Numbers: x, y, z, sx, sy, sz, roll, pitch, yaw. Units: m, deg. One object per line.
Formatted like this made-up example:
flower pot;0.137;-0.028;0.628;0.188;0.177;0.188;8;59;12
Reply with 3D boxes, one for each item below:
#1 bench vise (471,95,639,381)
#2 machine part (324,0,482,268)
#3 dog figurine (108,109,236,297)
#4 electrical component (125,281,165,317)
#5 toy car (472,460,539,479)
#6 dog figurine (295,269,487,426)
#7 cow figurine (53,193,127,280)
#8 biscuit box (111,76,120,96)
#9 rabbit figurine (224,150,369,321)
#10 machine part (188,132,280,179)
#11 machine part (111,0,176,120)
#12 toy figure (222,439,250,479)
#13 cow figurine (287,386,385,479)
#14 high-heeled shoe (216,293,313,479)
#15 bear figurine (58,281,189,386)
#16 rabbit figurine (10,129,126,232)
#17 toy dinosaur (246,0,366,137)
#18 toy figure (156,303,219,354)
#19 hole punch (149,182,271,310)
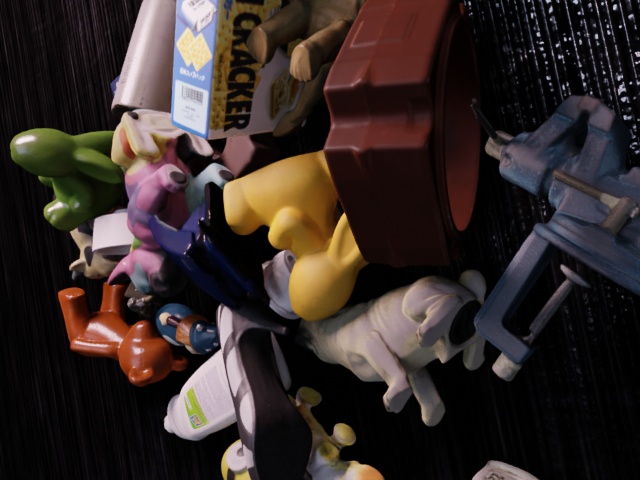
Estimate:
bench vise;0.203;0.007;0.462;0.224;0.129;0.240;37;107;27
machine part;0.085;-0.093;0.467;0.087;0.201;0.201;3;140;23
dog figurine;-0.218;-0.034;0.702;0.192;0.108;0.219;49;123;20
electrical component;-0.261;0.065;0.823;0.078;0.045;0.102;11;63;30
toy car;0.232;0.276;0.488;0.202;0.073;0.056;23;107;32
dog figurine;0.071;0.082;0.586;0.172;0.121;0.191;-49;42;-8
cow figurine;-0.385;-0.017;0.904;0.127;0.085;0.195;-46;70;22
biscuit box;-0.252;-0.158;0.811;0.063;0.059;0.202;-25;79;34
rabbit figurine;-0.001;-0.002;0.584;0.162;0.122;0.173;-15;81;20
machine part;-0.136;-0.138;0.733;0.180;0.056;0.179;3;94;36
machine part;-0.231;-0.245;0.748;0.079;0.079;0.243;4;76;35
toy figure;-0.062;0.334;0.697;0.180;0.082;0.089;42;113;28
cow figurine;0.000;0.269;0.659;0.167;0.068;0.098;42;121;29
high-heeled shoe;-0.084;0.187;0.634;0.145;0.086;0.248;1;87;49
bear figurine;-0.303;0.144;0.834;0.196;0.120;0.131;8;100;35
rabbit figurine;-0.358;-0.098;0.776;0.159;0.170;0.121;-11;70;5
toy dinosaur;0.056;-0.292;0.488;0.105;0.198;0.471;40;126;17
toy figure;-0.185;0.130;0.773;0.155;0.064;0.057;12;106;49
hole punch;-0.125;0.016;0.600;0.092;0.142;0.116;-26;42;6
